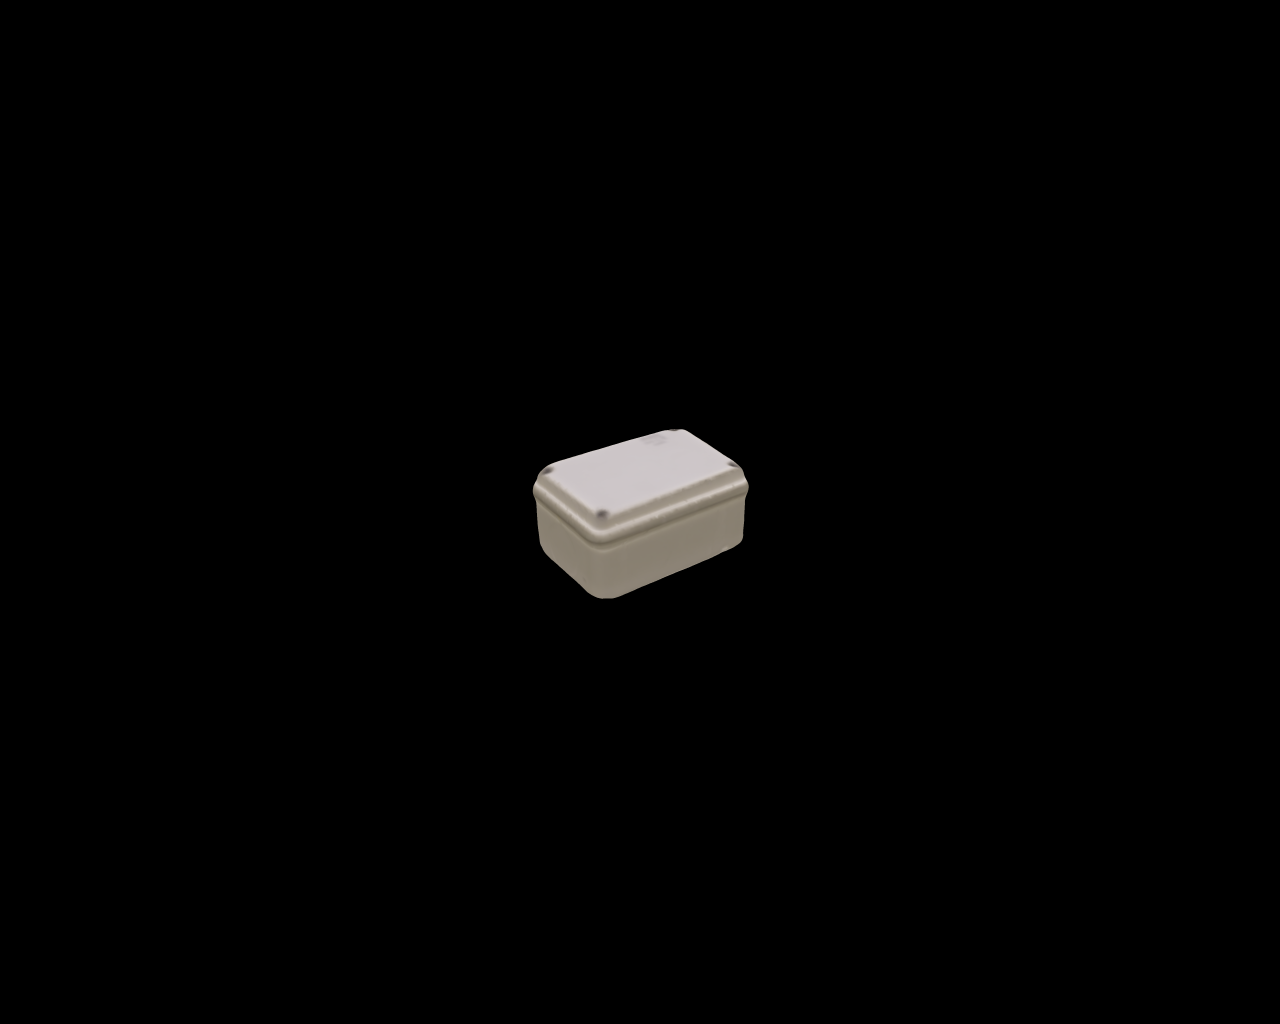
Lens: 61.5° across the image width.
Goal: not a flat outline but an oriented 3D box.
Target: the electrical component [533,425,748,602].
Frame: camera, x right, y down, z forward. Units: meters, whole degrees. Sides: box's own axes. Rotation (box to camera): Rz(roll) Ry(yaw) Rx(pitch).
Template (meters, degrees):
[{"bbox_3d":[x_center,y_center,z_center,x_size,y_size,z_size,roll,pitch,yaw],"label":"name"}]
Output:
[{"bbox_3d":[0.001,-0.003,0.650,0.113,0.057,0.078,-20,36,-29],"label":"electrical component"}]
